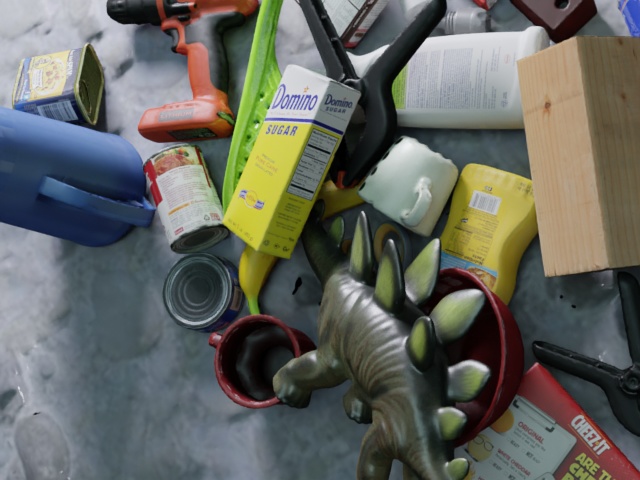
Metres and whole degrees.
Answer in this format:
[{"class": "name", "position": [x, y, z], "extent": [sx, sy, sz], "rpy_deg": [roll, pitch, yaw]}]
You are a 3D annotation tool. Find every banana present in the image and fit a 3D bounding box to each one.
[{"class": "banana", "position": [-0.023, -0.009, 1.129], "extent": [0.069, 0.037, 0.198], "rpy_deg": [44, 98, 1]}]

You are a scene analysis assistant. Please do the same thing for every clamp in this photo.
[{"class": "clamp", "position": [0.280, 0.127, 0.986], "extent": [0.120, 0.039, 0.171], "rpy_deg": [-36, 79, 32]}, {"class": "clamp", "position": [0.047, -0.154, 1.063], "extent": [0.165, 0.036, 0.210], "rpy_deg": [6, 98, 32]}]

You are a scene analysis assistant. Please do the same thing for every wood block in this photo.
[{"class": "wood block", "position": [0.253, -0.074, 0.979], "extent": [0.091, 0.090, 0.206], "rpy_deg": [-14, 82, 62]}]

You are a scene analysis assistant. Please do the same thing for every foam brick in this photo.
[{"class": "foam brick", "position": [0.230, -0.243, 1.070], "extent": [0.053, 0.051, 0.078], "rpy_deg": [-45, 69, 7]}]

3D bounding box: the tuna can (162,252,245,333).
[{"class": "tuna can", "position": [-0.126, 0.057, 1.152], "extent": [0.086, 0.033, 0.086], "rpy_deg": [-4, 79, 19]}]

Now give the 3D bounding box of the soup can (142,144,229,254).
[{"class": "soup can", "position": [-0.145, -0.044, 1.160], "extent": [0.068, 0.068, 0.102], "rpy_deg": [-25, 74, 14]}]

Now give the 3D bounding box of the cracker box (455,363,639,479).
[{"class": "cracker box", "position": [0.181, 0.246, 0.989], "extent": [0.214, 0.072, 0.164], "rpy_deg": [-43, 70, 7]}]

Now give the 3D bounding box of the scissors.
[{"class": "scissors", "position": [0.085, 0.065, 1.062], "extent": [0.096, 0.016, 0.202], "rpy_deg": [-50, 59, 29]}]

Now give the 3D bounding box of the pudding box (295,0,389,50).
[{"class": "pudding box", "position": [0.019, -0.274, 1.143], "extent": [0.113, 0.039, 0.090], "rpy_deg": [54, 127, 21]}]

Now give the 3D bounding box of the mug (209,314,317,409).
[{"class": "mug", "position": [-0.060, 0.122, 1.091], "extent": [0.117, 0.081, 0.093], "rpy_deg": [18, 87, 21]}]

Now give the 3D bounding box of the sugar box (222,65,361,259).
[{"class": "sugar box", "position": [-0.031, -0.078, 1.038], "extent": [0.093, 0.048, 0.176], "rpy_deg": [34, 106, 56]}]

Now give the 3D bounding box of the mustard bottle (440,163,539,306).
[{"class": "mustard bottle", "position": [0.150, 0.026, 1.044], "extent": [0.096, 0.058, 0.191], "rpy_deg": [22, 89, 39]}]

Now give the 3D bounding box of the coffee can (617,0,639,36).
[{"class": "coffee can", "position": [0.350, -0.181, 0.989], "extent": [0.103, 0.102, 0.140], "rpy_deg": [-23, 73, 14]}]

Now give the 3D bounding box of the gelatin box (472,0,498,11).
[{"class": "gelatin box", "position": [0.176, -0.294, 1.111], "extent": [0.089, 0.030, 0.073], "rpy_deg": [-47, 70, 6]}]

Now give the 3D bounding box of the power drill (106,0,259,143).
[{"class": "power drill", "position": [-0.161, -0.206, 1.200], "extent": [0.185, 0.057, 0.187], "rpy_deg": [-2, 79, 19]}]

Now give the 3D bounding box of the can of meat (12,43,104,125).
[{"class": "can of meat", "position": [-0.300, -0.172, 1.222], "extent": [0.084, 0.057, 0.102], "rpy_deg": [-9, 47, 8]}]

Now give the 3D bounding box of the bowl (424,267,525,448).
[{"class": "bowl", "position": [0.134, 0.107, 0.964], "extent": [0.162, 0.055, 0.162], "rpy_deg": [-21, 66, 57]}]

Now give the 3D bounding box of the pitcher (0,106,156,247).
[{"class": "pitcher", "position": [-0.294, -0.068, 1.122], "extent": [0.149, 0.242, 0.145], "rpy_deg": [-23, 74, 22]}]

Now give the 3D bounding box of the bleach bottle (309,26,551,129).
[{"class": "bleach bottle", "position": [0.103, -0.167, 1.096], "extent": [0.251, 0.068, 0.102], "rpy_deg": [5, 87, 22]}]
